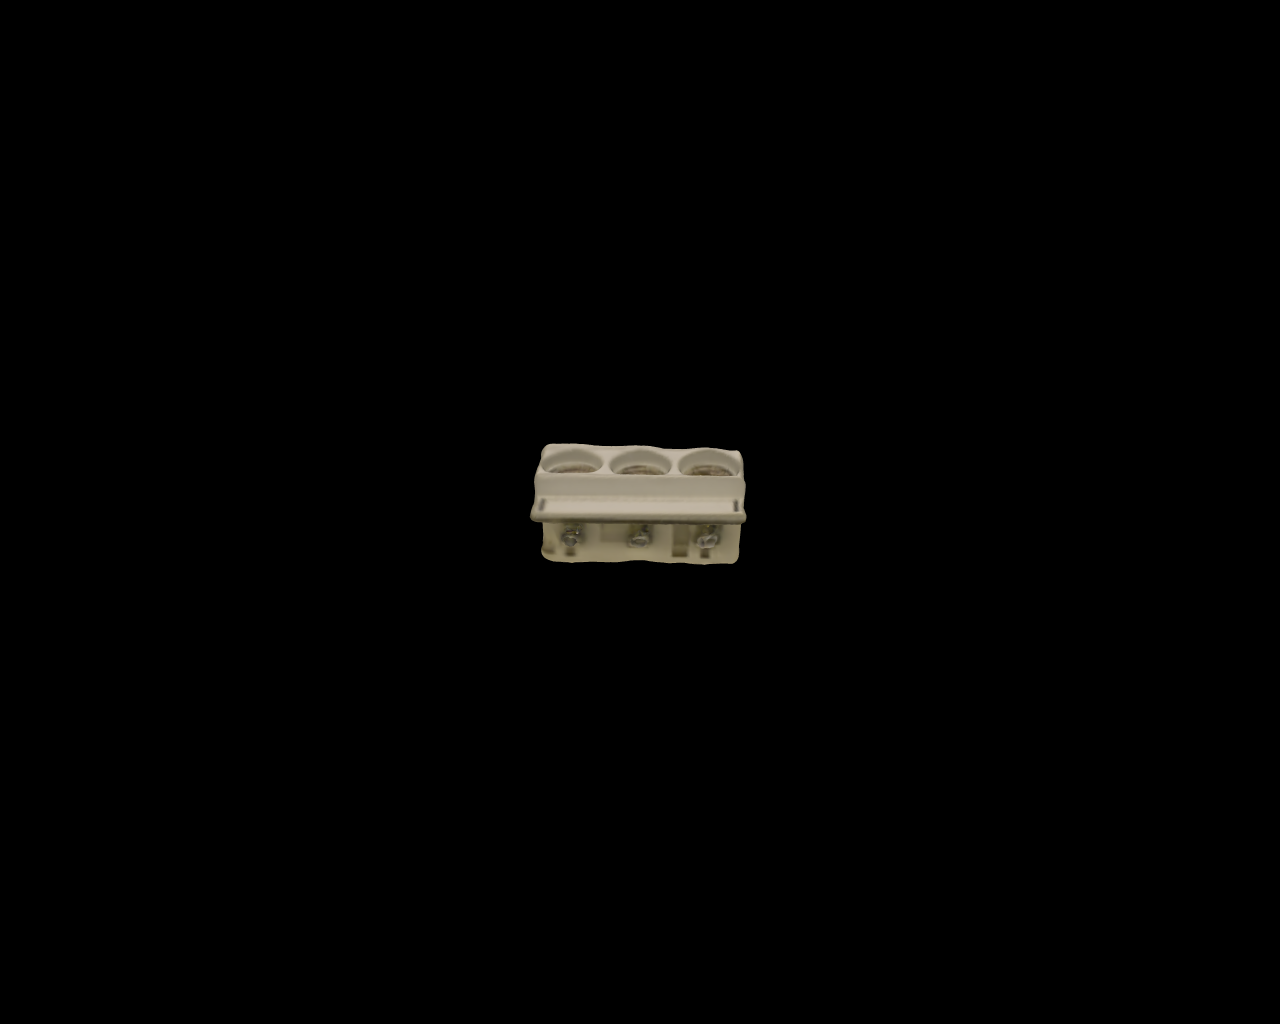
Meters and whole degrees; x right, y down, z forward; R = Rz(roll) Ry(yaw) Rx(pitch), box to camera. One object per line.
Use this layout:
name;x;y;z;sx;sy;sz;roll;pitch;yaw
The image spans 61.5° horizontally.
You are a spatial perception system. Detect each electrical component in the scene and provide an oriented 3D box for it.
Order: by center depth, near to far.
electrical component;0.001;-0.003;0.650;0.121;0.063;0.079;1;28;2
